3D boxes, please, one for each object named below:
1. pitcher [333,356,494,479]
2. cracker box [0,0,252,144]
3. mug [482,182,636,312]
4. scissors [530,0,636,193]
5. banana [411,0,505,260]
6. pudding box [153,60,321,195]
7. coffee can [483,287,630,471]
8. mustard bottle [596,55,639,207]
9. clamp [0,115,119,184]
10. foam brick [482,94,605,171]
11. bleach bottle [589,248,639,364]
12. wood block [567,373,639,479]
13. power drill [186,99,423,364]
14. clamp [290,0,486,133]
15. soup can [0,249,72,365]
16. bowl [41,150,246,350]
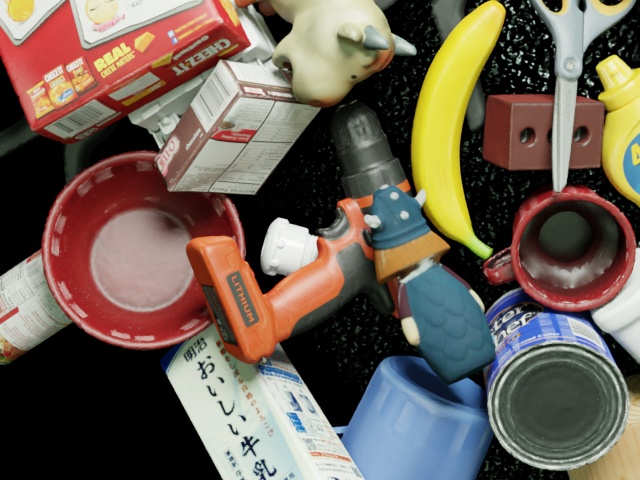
[{"bbox_3d":[0.045,0.220,0.896,0.149,0.145,0.243,15,104,-32],"label":"pitcher"},{"bbox_3d":[-0.170,-0.202,0.797,0.164,0.072,0.214,-28,76,11],"label":"cracker box"},{"bbox_3d":[0.184,0.005,0.843,0.117,0.081,0.093,-26,100,12],"label":"mug"},{"bbox_3d":[0.203,-0.137,0.798,0.096,0.016,0.202,-7,78,-5],"label":"scissors"},{"bbox_3d":[0.104,-0.084,0.821,0.070,0.037,0.198,5,109,17],"label":"banana"},{"bbox_3d":[-0.063,-0.083,0.827,0.114,0.089,0.039,-48,59,35],"label":"pudding box"},{"bbox_3d":[0.179,0.103,0.839,0.103,0.140,0.103,1,105,5],"label":"coffee can"},{"bbox_3d":[0.275,-0.061,0.828,0.096,0.058,0.191,-36,98,9],"label":"mustard bottle"},{"bbox_3d":[-0.207,-0.086,0.884,0.120,0.039,0.172,36,105,-13],"label":"clamp"},{"bbox_3d":[0.172,-0.084,0.826,0.078,0.051,0.053,-3,106,-12],"label":"foam brick"},{"bbox_3d":[0.317,0.123,0.849,0.068,0.102,0.251,-40,97,15],"label":"bleach bottle"},{"bbox_3d":[0.268,0.229,0.890,0.091,0.090,0.206,-18,102,11],"label":"wood block"},{"bbox_3d":[-0.005,0.001,0.836,0.187,0.057,0.184,-23,97,-19],"label":"power drill"},{"bbox_3d":[0.069,-0.198,0.825,0.164,0.036,0.210,12,109,2],"label":"clamp"},{"bbox_3d":[-0.244,0.052,0.908,0.102,0.068,0.068,-32,99,13],"label":"soup can"},{"bbox_3d":[-0.144,0.012,0.875,0.162,0.055,0.162,2,79,-10],"label":"bowl"}]
